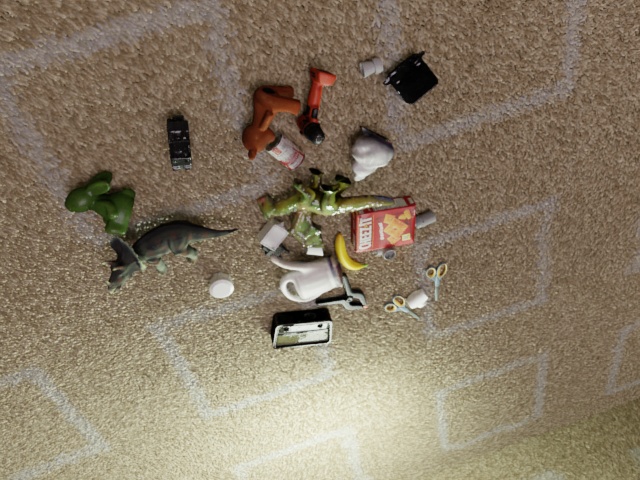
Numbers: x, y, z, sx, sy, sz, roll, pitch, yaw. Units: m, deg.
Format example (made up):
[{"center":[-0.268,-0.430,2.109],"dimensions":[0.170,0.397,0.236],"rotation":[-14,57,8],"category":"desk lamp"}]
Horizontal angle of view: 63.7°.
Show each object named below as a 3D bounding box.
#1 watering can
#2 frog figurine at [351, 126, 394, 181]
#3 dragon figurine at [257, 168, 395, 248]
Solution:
[{"center":[-0.038,0.116,1.762],"dimensions":[0.224,0.106,0.340],"rotation":[-20,146,0],"category":"watering can"},{"center":[0.147,-0.248,1.569],"dimensions":[0.137,0.124,0.158],"rotation":[9,112,-46],"category":"frog figurine"},{"center":[0.005,-0.081,1.610],"dimensions":[0.410,0.125,0.238],"rotation":[17,118,-5],"category":"dragon figurine"}]
